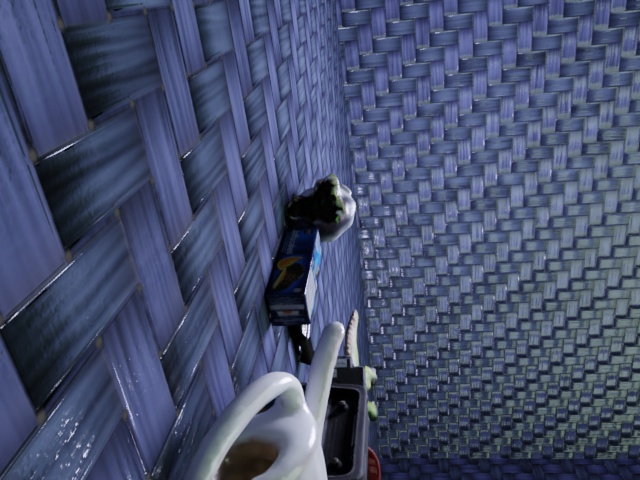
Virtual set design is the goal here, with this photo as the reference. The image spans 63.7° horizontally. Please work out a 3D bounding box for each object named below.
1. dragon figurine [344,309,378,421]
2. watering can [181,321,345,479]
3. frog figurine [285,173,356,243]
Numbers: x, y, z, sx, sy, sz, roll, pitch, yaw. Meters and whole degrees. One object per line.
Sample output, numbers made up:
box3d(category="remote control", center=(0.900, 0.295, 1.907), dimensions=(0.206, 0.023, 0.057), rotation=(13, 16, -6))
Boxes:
box3d(category="dragon figurine", center=(0.057, 0.360, 1.243), dimensions=(0.240, 0.122, 0.417), rotation=(45, 40, -66))
box3d(category="watering can", center=(-0.032, 0.237, 0.538), dimensions=(0.351, 0.104, 0.222), rotation=(-29, 115, -62))
box3d(category="frog figurine", center=(0.003, -0.050, 0.993), dimensions=(0.138, 0.123, 0.158), rotation=(-59, 175, -8))
